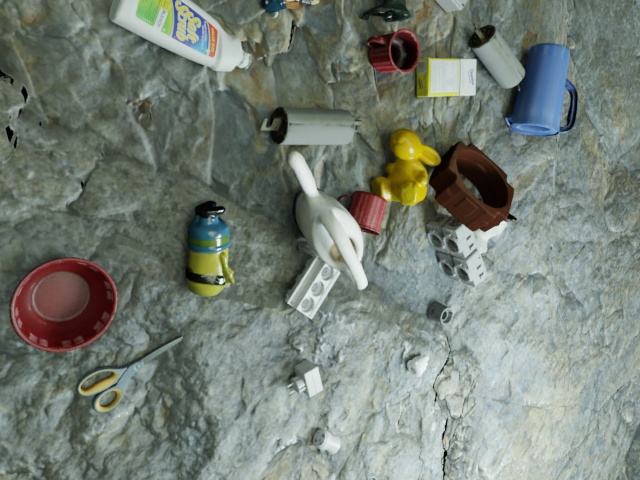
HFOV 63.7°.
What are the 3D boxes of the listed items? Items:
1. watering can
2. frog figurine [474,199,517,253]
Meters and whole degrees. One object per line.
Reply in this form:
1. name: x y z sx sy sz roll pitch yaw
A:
1. watering can: 0.003 -0.052 1.037 0.104 0.342 0.227 -31 27 -5
2. frog figurine: 0.443 -0.032 1.429 0.138 0.125 0.156 -5 -41 -33
